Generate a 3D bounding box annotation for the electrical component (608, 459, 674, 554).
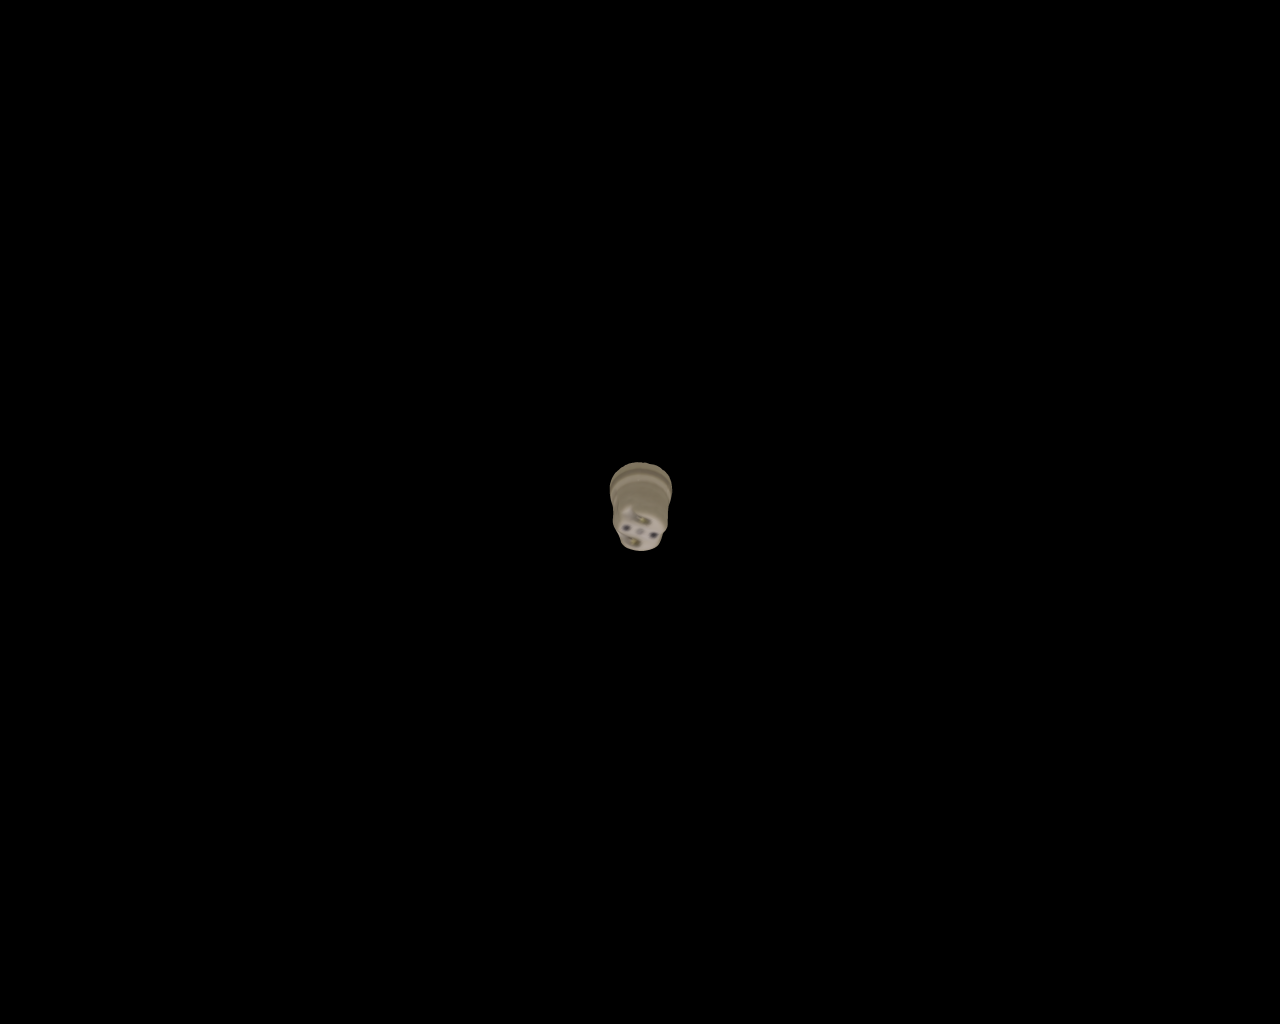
[{"bbox_3d":[0.001,-0.003,0.650,0.040,0.040,0.046,0,41,0],"label":"electrical component"}]
